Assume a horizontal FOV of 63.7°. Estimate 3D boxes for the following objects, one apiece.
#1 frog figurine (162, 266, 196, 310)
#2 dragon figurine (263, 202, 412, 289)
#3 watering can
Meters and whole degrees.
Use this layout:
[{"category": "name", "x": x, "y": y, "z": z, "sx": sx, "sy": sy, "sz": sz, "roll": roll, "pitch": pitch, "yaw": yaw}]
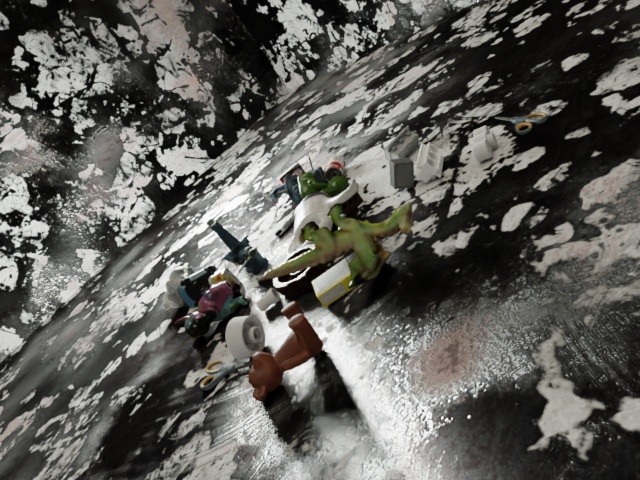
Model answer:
[{"category": "frog figurine", "x": -0.519, "y": 0.178, "z": 1.883, "sx": 0.158, "sy": 0.123, "sz": 0.137, "roll": -42, "pitch": -11, "yaw": 10}, {"category": "dragon figurine", "x": 0.059, "y": 0.032, "z": 1.282, "sx": 0.411, "sy": 0.120, "sz": 0.246, "roll": -37, "pitch": 33, "yaw": -4}, {"category": "watering can", "x": 0.005, "y": -0.081, "z": 1.613, "sx": 0.343, "sy": 0.103, "sz": 0.229, "roll": -48, "pitch": 21, "yaw": 21}]
